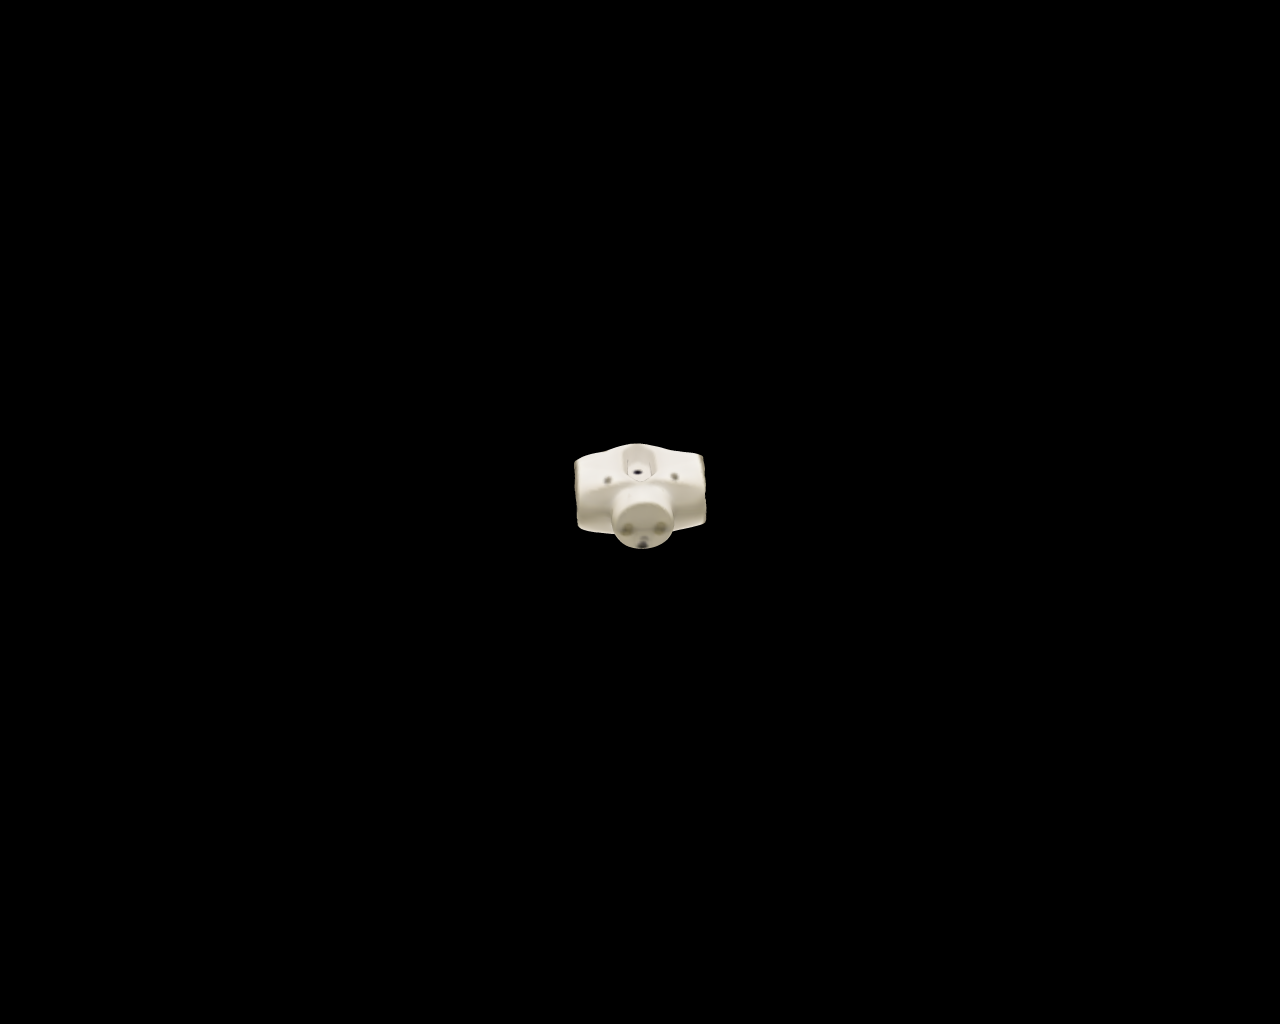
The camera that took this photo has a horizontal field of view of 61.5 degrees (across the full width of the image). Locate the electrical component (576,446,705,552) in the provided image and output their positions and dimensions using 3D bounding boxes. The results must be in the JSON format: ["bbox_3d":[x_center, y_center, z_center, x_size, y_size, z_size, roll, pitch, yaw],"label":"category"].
[{"bbox_3d":[0.001,-0.003,0.650,0.077,0.043,0.079,-2,36,-2],"label":"electrical component"}]
